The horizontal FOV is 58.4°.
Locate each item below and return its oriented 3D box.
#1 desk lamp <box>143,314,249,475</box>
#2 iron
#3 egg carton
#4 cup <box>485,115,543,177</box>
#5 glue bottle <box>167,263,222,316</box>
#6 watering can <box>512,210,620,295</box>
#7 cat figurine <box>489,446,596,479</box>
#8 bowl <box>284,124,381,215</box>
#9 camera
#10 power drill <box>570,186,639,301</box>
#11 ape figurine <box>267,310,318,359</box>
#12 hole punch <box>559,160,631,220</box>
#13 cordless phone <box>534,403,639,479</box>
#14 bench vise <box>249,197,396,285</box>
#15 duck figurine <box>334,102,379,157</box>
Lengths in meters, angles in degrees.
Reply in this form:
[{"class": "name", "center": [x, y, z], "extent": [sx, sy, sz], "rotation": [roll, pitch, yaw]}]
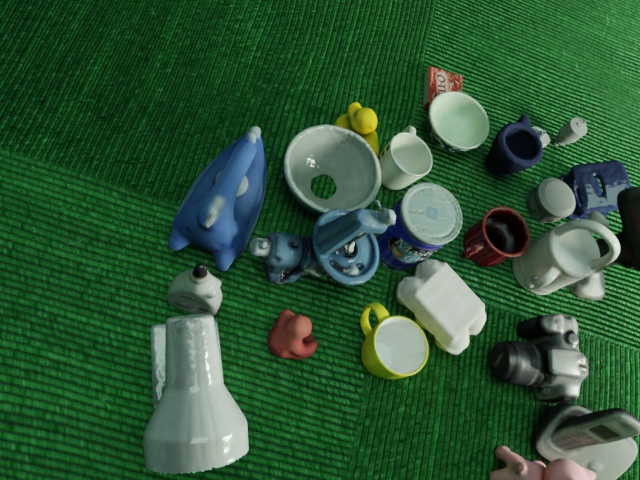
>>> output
[{"class": "desk lamp", "center": [-0.164, 0.183, 0.720], "extent": [0.118, 0.213, 0.203], "rotation": [-4, 71, -18]}, {"class": "iron", "center": [-0.133, -0.092, 0.875], "extent": [0.119, 0.141, 0.258], "rotation": [23, 65, -7]}, {"class": "egg carton", "center": [0.199, 0.107, 0.941], "extent": [0.107, 0.069, 0.150], "rotation": [-41, 85, -26]}, {"class": "cup", "center": [0.357, -0.172, 1.082], "extent": [0.092, 0.095, 0.118], "rotation": [22, 65, -8]}, {"class": "glue bottle", "center": [-0.168, 0.064, 0.787], "extent": [0.078, 0.173, 0.037], "rotation": [21, 65, -8]}, {"class": "watering can", "center": [0.426, 0.015, 0.976], "extent": [0.101, 0.194, 0.173], "rotation": [27, 64, -5]}, {"class": "cat figurine", "center": [0.341, 0.357, 0.862], "extent": [0.128, 0.117, 0.067], "rotation": [21, 65, -8]}, {"class": "bowl", "center": [0.014, -0.105, 0.962], "extent": [0.168, 0.074, 0.167], "rotation": [6, 68, -15]}, {"class": "camera", "center": [0.358, 0.188, 0.941], "extent": [0.137, 0.100, 0.143], "rotation": [10, 67, -13]}, {"class": "power drill", "center": [0.528, 0.034, 0.992], "extent": [0.076, 0.208, 0.229], "rotation": [8, 68, -13]}, {"class": "ape figurine", "center": [-0.037, 0.137, 0.844], "extent": [0.076, 0.092, 0.078], "rotation": [-16, 75, -22]}, {"class": "hole punch", "center": [0.532, -0.095, 1.108], "extent": [0.101, 0.091, 0.108], "rotation": [2, 69, -16]}, {"class": "cordless phone", "center": [0.435, 0.308, 0.872], "extent": [0.147, 0.185, 0.094], "rotation": [28, 64, -5]}, {"class": "bench vise", "center": [0.012, 0.014, 0.835], "extent": [0.208, 0.219, 0.121], "rotation": [-17, 75, -22]}, {"class": "duck figurine", "center": [0.074, -0.193, 1.008], "extent": [0.078, 0.086, 0.104], "rotation": [-24, 78, -23]}]
